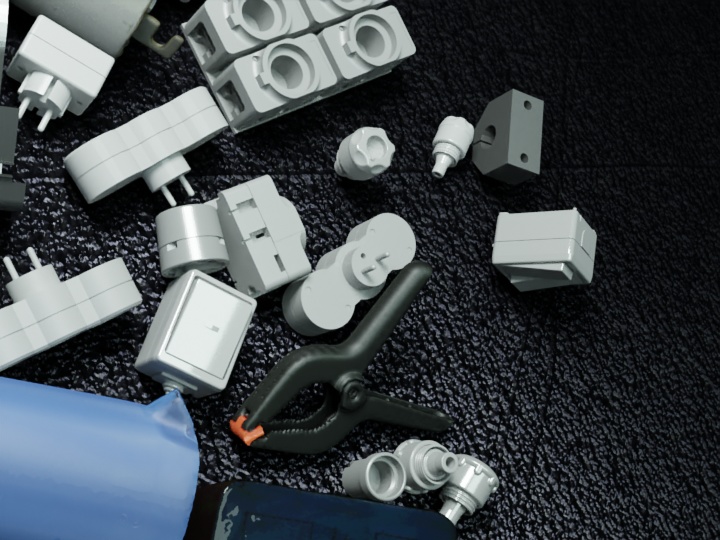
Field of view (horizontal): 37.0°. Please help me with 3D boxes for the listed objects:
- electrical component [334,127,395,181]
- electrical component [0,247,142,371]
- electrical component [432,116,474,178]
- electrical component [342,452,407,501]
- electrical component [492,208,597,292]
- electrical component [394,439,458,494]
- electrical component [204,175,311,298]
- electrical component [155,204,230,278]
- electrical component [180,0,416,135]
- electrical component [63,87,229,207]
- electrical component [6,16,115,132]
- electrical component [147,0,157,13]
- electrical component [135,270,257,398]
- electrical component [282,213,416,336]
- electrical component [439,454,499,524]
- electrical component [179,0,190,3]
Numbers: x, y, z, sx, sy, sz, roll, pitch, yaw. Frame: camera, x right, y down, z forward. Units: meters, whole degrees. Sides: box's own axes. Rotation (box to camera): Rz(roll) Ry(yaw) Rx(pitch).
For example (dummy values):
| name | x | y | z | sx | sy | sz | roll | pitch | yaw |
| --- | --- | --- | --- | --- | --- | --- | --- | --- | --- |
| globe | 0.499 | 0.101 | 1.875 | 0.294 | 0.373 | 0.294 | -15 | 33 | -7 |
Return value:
| name | x | y | z | sx | sy | sz | roll | pitch | yaw |
| --- | --- | --- | --- | --- | --- | --- | --- | --- | --- |
| electrical component | -0.001 | -0.100 | 0.963 | 0.043 | 0.062 | 0.043 | 8 | 73 | -30 |
| electrical component | -0.238 | 0.020 | 0.796 | 0.138 | 0.052 | 0.073 | -27 | 92 | -33 |
| electrical component | 0.085 | -0.116 | 1.035 | 0.035 | 0.035 | 0.061 | 34 | 65 | -20 |
| electrical component | 0.011 | 0.176 | 0.908 | 0.040 | 0.046 | 0.040 | 8 | 73 | -29 |
| electrical component | 0.170 | -0.017 | 1.030 | 0.062 | 0.096 | 0.061 | 38 | 57 | -51 |
| electrical component | 0.061 | 0.169 | 0.930 | 0.048 | 0.062 | 0.048 | 8 | 74 | -29 |
| electrical component | -0.084 | -0.028 | 0.901 | 0.056 | 0.050 | 0.089 | -25 | 91 | -33 |
| electrical component | -0.137 | -0.023 | 0.868 | 0.055 | 0.055 | 0.047 | -5 | 77 | -32 |
| electrical component | -0.049 | -0.208 | 0.962 | 0.186 | 0.060 | 0.105 | -28 | 92 | -33 |
| electrical component | -0.162 | -0.087 | 0.869 | 0.138 | 0.052 | 0.073 | -34 | 96 | -32 |
| electrical component | -0.242 | -0.144 | 0.839 | 0.066 | 0.047 | 0.076 | 30 | 64 | -21 |
| electrical component | -0.196 | -0.269 | 0.895 | 0.089 | 0.050 | 0.055 | 31 | 62 | -21 |
| electrical component | -0.130 | 0.056 | 0.846 | 0.062 | 0.061 | 0.096 | 29 | 64 | -22 |
| electrical component | 0.000 | 0.000 | 0.931 | 0.138 | 0.074 | 0.052 | -43 | 100 | -32 |
| electrical component | 0.090 | 0.198 | 0.953 | 0.048 | 0.048 | 0.062 | 42 | 67 | -16 |
| electrical component | -0.137 | -0.257 | 0.933 | 0.043 | 0.043 | 0.062 | 44 | 61 | -14 |
